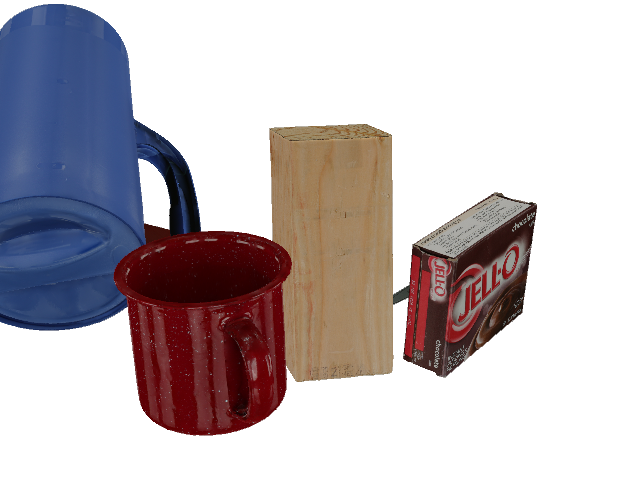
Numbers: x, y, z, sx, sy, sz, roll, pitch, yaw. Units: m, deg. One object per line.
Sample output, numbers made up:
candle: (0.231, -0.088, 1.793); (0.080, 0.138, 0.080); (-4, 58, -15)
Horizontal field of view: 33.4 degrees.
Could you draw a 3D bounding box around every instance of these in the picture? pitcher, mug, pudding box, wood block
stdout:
pitcher: (-0.185, -0.062, 0.788); (0.145, 0.243, 0.149); (-23, -44, 14)
mug: (-0.054, 0.054, 0.562); (0.093, 0.081, 0.117); (-15, 27, -27)
pudding box: (0.102, 0.027, 0.728); (0.039, 0.090, 0.113); (21, 33, 30)
wood block: (0.010, 0.008, 0.927); (0.090, 0.206, 0.091); (-4, 13, -12)

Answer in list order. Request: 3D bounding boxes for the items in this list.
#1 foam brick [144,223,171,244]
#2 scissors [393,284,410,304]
foam brick: (-0.189, 0.015, 1.072); (0.078, 0.051, 0.053); (15, 33, 2)
scissors: (0.119, 0.030, 1.208); (0.201, 0.016, 0.096); (-11, 41, -33)
